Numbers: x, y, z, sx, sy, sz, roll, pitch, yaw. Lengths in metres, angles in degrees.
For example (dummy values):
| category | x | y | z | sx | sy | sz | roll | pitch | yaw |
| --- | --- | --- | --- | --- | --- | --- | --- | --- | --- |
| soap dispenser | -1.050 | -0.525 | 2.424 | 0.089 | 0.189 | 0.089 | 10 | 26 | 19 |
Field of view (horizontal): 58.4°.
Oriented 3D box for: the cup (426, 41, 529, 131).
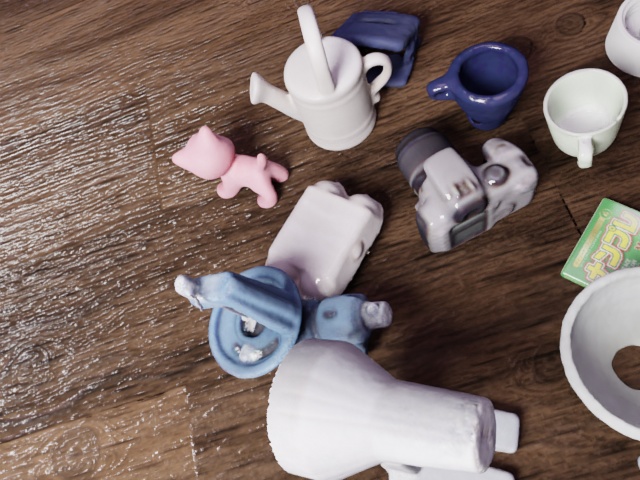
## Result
| category | x | y | z | sx | sy | sz | roll | pitch | yaw |
| --- | --- | --- | --- | --- | --- | --- | --- | --- | --- |
| cup | 0.193 | -0.176 | 0.707 | 0.117 | 0.095 | 0.091 | -11 | 64 | 10 |

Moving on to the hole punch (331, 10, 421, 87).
| category | x | y | z | sx | sy | sz | roll | pitch | yaw |
| --- | --- | --- | --- | --- | --- | --- | --- | --- | --- |
| hole punch | 0.077 | -0.277 | 0.785 | 0.108 | 0.091 | 0.101 | 12 | 70 | 20 |

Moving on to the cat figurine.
| category | x | y | z | sx | sy | sz | roll | pitch | yaw |
| --- | --- | --- | --- | --- | --- | --- | --- | --- | --- |
| cat figurine | -0.119 | -0.102 | 0.744 | 0.127 | 0.118 | 0.067 | 10 | 70 | 19 |

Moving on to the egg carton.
| category | x | y | z | sx | sy | sz | roll | pitch | yaw |
| --- | --- | --- | --- | --- | --- | --- | --- | --- | --- |
| egg carton | 0.006 | 0.002 | 0.692 | 0.107 | 0.069 | 0.150 | 24 | 74 | 23 |

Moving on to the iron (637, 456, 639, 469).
| category | x | y | z | sx | sy | sz | roll | pitch | yaw |
| --- | --- | --- | --- | --- | --- | --- | --- | --- | --- |
| iron | 0.387 | 0.249 | 0.439 | 0.257 | 0.142 | 0.119 | 33 | 78 | 25 |

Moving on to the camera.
| category | x | y | z | sx | sy | sz | roll | pitch | yaw |
| --- | --- | --- | --- | --- | --- | --- | --- | --- | --- |
| camera | 0.158 | -0.080 | 0.670 | 0.143 | 0.101 | 0.136 | -29 | 62 | 1 |

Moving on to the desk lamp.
| category | x | y | z | sx | sy | sz | roll | pitch | yaw |
| --- | --- | --- | --- | --- | --- | --- | --- | --- | --- |
| desk lamp | 0.077 | 0.169 | 0.517 | 0.202 | 0.214 | 0.118 | 6 | 68 | 17 |

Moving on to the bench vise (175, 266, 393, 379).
| category | x | y | z | sx | sy | sz | roll | pitch | yaw |
| --- | --- | --- | --- | --- | --- | --- | --- | --- | --- |
| bench vise | -0.040 | 0.065 | 0.591 | 0.207 | 0.220 | 0.121 | -22 | 63 | 5 |

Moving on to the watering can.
| category | x | y | z | sx | sy | sz | roll | pitch | yaw |
| --- | --- | --- | --- | --- | --- | --- | --- | --- | --- |
| watering can | -0.001 | -0.200 | 0.713 | 0.173 | 0.194 | 0.100 | -33 | 62 | -1 |

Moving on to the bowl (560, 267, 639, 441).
| category | x | y | z | sx | sy | sz | roll | pitch | yaw |
| --- | --- | --- | --- | --- | --- | --- | --- | --- | --- |
| bowl | 0.317 | 0.115 | 0.556 | 0.167 | 0.075 | 0.167 | -6 | 65 | 13 |
